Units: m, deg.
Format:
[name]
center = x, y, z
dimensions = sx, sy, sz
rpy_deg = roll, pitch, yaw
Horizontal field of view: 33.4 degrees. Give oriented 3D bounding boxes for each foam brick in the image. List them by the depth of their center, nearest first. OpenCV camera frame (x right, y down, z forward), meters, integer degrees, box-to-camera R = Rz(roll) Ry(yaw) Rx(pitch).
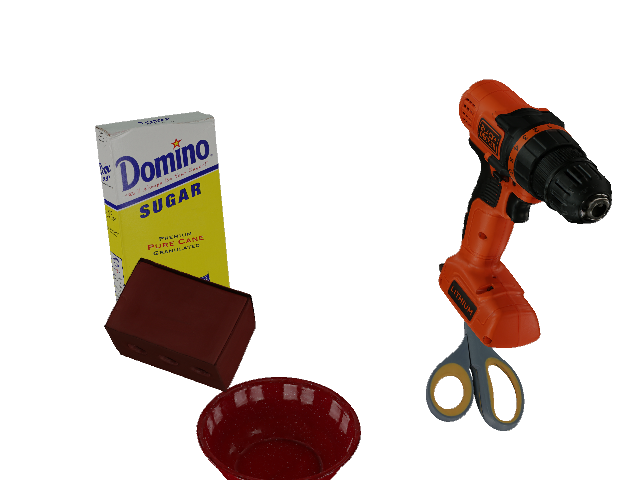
[foam brick]
center = -0.086, 0.054, 0.676
dimensions = 0.078, 0.051, 0.053
rpy_deg = 18, -25, 12

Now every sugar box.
[sugar box]
center = -0.128, -0.013, 0.888
dimensions = 0.093, 0.176, 0.048
rpy_deg = -12, 20, -25

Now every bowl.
[bowl]
center = -0.041, 0.205, 1.060
dimensions = 0.162, 0.055, 0.162
rpy_deg = 1, 30, -1

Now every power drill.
[power drill]
center = 0.154, -0.011, 0.833
dimensions = 0.057, 0.188, 0.184
rpy_deg = -4, 33, -18

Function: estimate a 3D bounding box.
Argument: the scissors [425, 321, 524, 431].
[scissors]
center = 0.128, 0.089, 0.996
dimensions = 0.096, 0.202, 0.016
rpy_deg = -12, -34, -9
